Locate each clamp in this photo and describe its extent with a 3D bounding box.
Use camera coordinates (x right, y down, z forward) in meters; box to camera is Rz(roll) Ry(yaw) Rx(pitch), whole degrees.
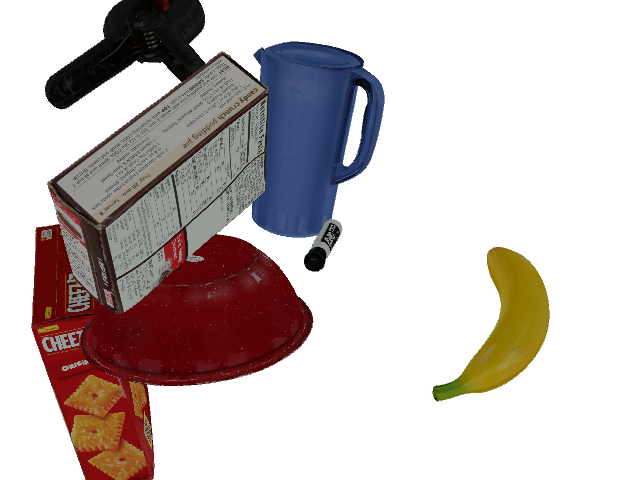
[{"bbox_3d":[-0.122,-0.151,0.804,0.120,0.039,0.171,6,43,12],"label":"clamp"}]

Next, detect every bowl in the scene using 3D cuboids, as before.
[{"bbox_3d":[-0.086,0.037,0.731,0.162,0.055,0.162,-2,22,1],"label":"bowl"}]

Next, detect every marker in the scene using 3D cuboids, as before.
[{"bbox_3d":[0.003,0.004,0.986,0.020,0.020,0.121,0,16,9],"label":"marker"}]

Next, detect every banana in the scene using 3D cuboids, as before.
[{"bbox_3d":[0.144,0.058,0.832,0.070,0.037,0.197,8,33,19],"label":"banana"}]

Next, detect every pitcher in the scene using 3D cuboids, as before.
[{"bbox_3d":[-0.015,-0.129,1.390,0.144,0.243,0.149,0,24,-19],"label":"pitcher"}]

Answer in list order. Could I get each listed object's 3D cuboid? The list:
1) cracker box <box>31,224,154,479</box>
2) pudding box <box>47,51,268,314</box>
[{"bbox_3d":[-0.218,0.110,1.036,0.072,0.214,0.164,-12,35,-6],"label":"cracker box"},{"bbox_3d":[-0.075,-0.027,0.527,0.039,0.113,0.090,37,-26,18],"label":"pudding box"}]
